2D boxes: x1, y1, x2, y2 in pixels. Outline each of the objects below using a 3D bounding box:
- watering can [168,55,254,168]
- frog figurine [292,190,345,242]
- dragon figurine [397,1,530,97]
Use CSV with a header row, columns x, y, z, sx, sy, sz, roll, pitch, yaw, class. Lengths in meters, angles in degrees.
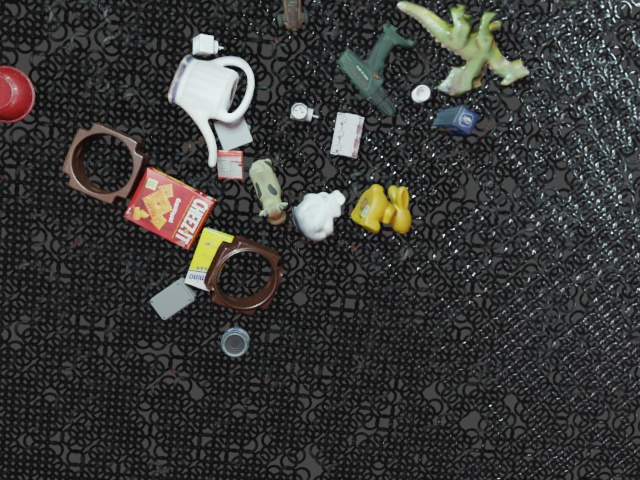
x,y,z,sx,sy,sz,roll,pitch,yaw,class
-0.317,-0.380,1.427,0.224,0.102,0.353,19,69,0,watering can
0.005,-0.076,1.503,0.158,0.122,0.138,-28,78,12,frog figurine
0.403,-0.537,1.485,0.410,0.123,0.240,8,104,-2,dragon figurine
